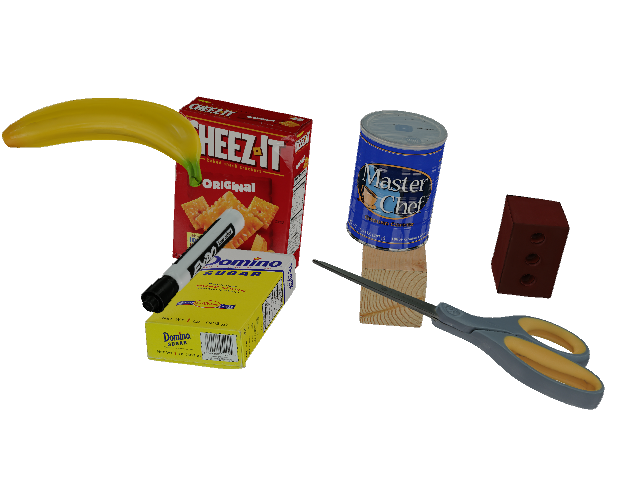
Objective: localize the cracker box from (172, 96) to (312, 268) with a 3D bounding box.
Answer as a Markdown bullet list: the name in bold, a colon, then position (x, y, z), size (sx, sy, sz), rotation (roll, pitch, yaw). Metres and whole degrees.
- **cracker box**: position (-0.106, -0.065, 1.401), size (0.164, 0.214, 0.072), rotation (13, 27, 14)

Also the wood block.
- **wood block**: position (0.107, 0.039, 1.580), size (0.091, 0.090, 0.206), rotation (4, 25, 1)

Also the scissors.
- **scissors**: position (0.098, 0.050, 0.712), size (0.202, 0.016, 0.096), rotation (29, 24, 18)

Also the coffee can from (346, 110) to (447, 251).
- **coffee can**: position (0.090, -0.072, 1.278), size (0.102, 0.140, 0.103), rotation (6, 28, -3)

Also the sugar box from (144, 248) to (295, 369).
- **sugar box**: position (-0.091, 0.060, 1.019), size (0.093, 0.048, 0.176), rotation (5, 26, 13)

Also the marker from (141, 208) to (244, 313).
- **marker**: position (-0.092, 0.014, 0.771), size (0.020, 0.020, 0.121), rotation (0, 31, 30)

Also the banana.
- **banana**: position (-0.182, -0.096, 0.932), size (0.198, 0.037, 0.069), rotation (11, 48, 19)

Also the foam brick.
- **foam brick**: position (0.192, 0.006, 0.985), size (0.053, 0.078, 0.051), rotation (6, 30, -2)
